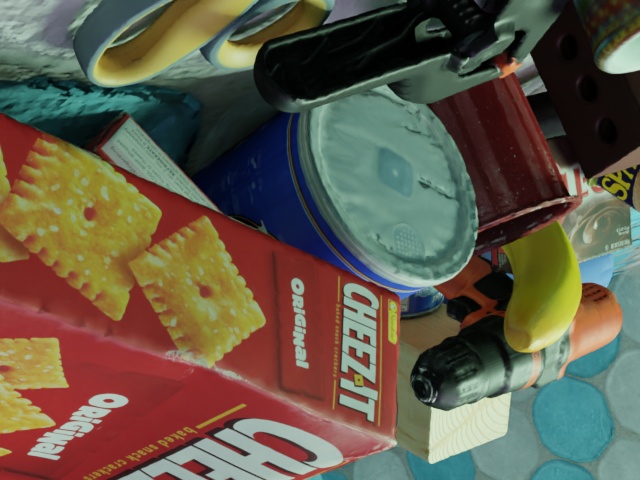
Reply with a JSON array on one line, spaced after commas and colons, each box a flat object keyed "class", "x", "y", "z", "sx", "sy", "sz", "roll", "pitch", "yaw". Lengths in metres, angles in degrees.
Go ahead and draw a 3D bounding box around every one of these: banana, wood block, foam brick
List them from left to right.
[{"class": "wood block", "x": 0.053, "y": 0.095, "z": 0.887, "sx": 0.090, "sy": 0.090, "sz": 0.206, "roll": -11, "pitch": -159, "yaw": -37}, {"class": "banana", "x": 0.116, "y": 0.008, "z": 0.623, "sx": 0.069, "sy": 0.037, "sz": 0.198, "roll": 0, "pitch": -151, "yaw": -9}, {"class": "foam brick", "x": 0.144, "y": -0.076, "z": 0.504, "sx": 0.051, "sy": 0.078, "sz": 0.053, "roll": -17, "pitch": 168, "yaw": -27}]

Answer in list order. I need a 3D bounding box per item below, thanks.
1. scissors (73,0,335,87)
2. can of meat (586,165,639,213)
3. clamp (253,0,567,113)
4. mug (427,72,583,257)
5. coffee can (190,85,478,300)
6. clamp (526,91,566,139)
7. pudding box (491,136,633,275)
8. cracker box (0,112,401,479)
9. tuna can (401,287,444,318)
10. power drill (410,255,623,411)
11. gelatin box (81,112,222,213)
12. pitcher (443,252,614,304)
[{"class": "scissors", "x": 0.012, "y": -0.096, "z": 0.320, "sx": 0.202, "sy": 0.016, "sz": 0.096, "roll": -26, "pitch": 170, "yaw": 26}, {"class": "can of meat", "x": 0.222, "y": -0.051, "z": 0.667, "sx": 0.057, "sy": 0.084, "sz": 0.102, "roll": -45, "pitch": 157, "yaw": -18}, {"class": "clamp", "x": 0.058, "y": -0.087, "z": 0.385, "sx": 0.120, "sy": 0.039, "sz": 0.171, "roll": -29, "pitch": 176, "yaw": 26}, {"class": "mug", "x": 0.072, "y": -0.035, "z": 0.560, "sx": 0.093, "sy": 0.081, "sz": 0.117, "roll": -17, "pitch": 169, "yaw": -21}, {"class": "coffee can", "x": -0.012, "y": -0.003, "z": 0.503, "sx": 0.102, "sy": 0.103, "sz": 0.141, "roll": -9, "pitch": 164, "yaw": -47}, {"class": "clamp", "x": 0.180, "y": -0.075, "z": 0.568, "sx": 0.164, "sy": 0.036, "sz": 0.210, "roll": 26, "pitch": 134, "yaw": -9}, {"class": "pudding box", "x": 0.165, "y": -0.030, "z": 0.733, "sx": 0.113, "sy": 0.090, "sz": 0.039, "roll": -14, "pitch": -165, "yaw": -36}, {"class": "cracker box", "x": -0.102, "y": 0.040, "z": 0.389, "sx": 0.213, "sy": 0.072, "sz": 0.164, "roll": 26, "pitch": 141, "yaw": -31}, {"class": "tuna can", "x": 0.059, "y": 0.030, "z": 0.871, "sx": 0.086, "sy": 0.034, "sz": 0.086, "roll": 2, "pitch": -157, "yaw": -1}, {"class": "power drill", "x": 0.087, "y": 0.043, "z": 0.740, "sx": 0.184, "sy": 0.188, "sz": 0.057, "roll": -14, "pitch": 124, "yaw": -38}, {"class": "gelatin box", "x": -0.076, "y": 0.000, "z": 0.447, "sx": 0.073, "sy": 0.089, "sz": 0.030, "roll": -30, "pitch": -159, "yaw": 40}, {"class": "pitcher", "x": 0.175, "y": 0.031, "z": 0.993, "sx": 0.242, "sy": 0.145, "sz": 0.149, "roll": -16, "pitch": -164, "yaw": -43}]
